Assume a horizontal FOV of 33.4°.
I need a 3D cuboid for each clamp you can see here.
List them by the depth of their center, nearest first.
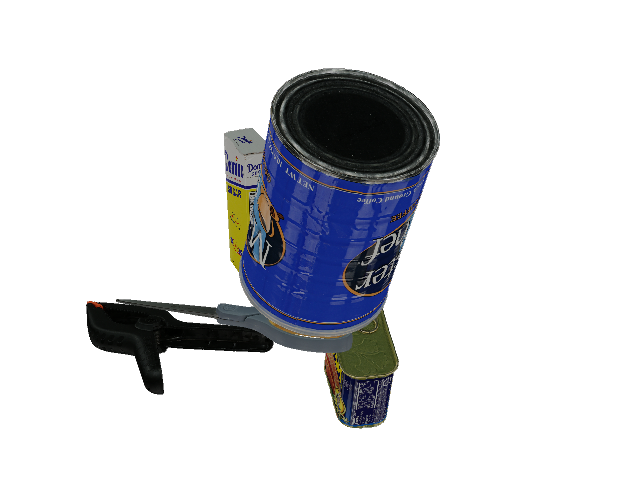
[{"bbox_3d":[-0.177,0.102,1.096,0.210,0.036,0.164,12,18,31],"label":"clamp"}]

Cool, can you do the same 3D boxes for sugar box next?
[{"bbox_3d":[-0.085,-0.040,1.307,0.048,0.176,0.093,-12,26,-17],"label":"sugar box"}]

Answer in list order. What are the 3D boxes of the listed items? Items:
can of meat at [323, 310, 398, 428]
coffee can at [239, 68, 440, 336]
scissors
[{"bbox_3d":[0.037,0.123,1.056,0.057,0.084,0.102,-5,43,-10],"label":"can of meat"},{"bbox_3d":[0.008,-0.022,0.675,0.102,0.103,0.140,0,-44,-15],"label":"coffee can"},{"bbox_3d":[-0.060,0.056,0.890,0.202,0.016,0.096,12,22,23],"label":"scissors"}]
